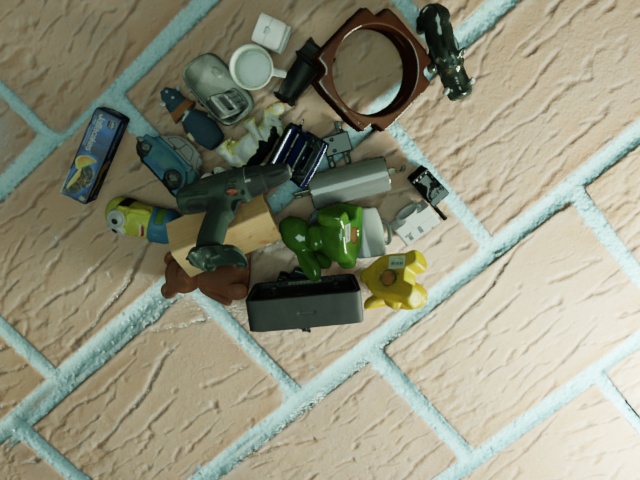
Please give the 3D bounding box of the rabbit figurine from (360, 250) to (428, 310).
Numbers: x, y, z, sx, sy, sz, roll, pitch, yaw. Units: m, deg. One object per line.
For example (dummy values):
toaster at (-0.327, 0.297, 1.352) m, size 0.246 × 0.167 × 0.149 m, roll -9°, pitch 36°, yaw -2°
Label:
rabbit figurine at (0.168, 0.111, 1.161) m, size 0.162 × 0.173 × 0.122 m, roll -14°, pitch 62°, yaw 28°

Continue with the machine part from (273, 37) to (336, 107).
machine part at (-0.035, -0.336, 1.100) m, size 0.084 × 0.039 × 0.139 m, roll 38°, pitch 100°, yaw -14°

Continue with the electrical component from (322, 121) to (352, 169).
electrical component at (0.033, -0.202, 1.139) m, size 0.063 × 0.021 × 0.094 m, roll -15°, pitch 100°, yaw 4°

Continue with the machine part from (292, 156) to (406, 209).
machine part at (0.061, -0.121, 1.132) m, size 0.243 × 0.079 × 0.079 m, roll -15°, pitch 104°, yaw 3°

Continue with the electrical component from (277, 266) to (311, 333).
electrical component at (-0.052, 0.129, 1.205) m, size 0.115 × 0.058 × 0.134 m, roll 17°, pitch 104°, yaw -6°

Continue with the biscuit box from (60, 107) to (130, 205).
biscuit box at (-0.471, -0.178, 1.128) m, size 0.059 × 0.063 × 0.202 m, roll 26°, pitch 103°, yaw -7°

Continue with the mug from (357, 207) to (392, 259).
mug at (0.108, -0.019, 1.160) m, size 0.109 × 0.081 × 0.107 m, roll -10°, pitch 98°, yaw -23°

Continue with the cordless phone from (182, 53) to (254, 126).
cordless phone at (-0.210, -0.286, 1.037) m, size 0.089 × 0.184 × 0.146 m, roll -38°, pitch 101°, yaw 14°

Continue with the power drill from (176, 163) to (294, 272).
power drill at (-0.165, -0.049, 1.002) m, size 0.232 × 0.085 × 0.207 m, roll -7°, pitch 62°, yaw 13°

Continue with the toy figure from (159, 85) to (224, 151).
toy figure at (-0.269, -0.251, 1.111) m, size 0.154 × 0.064 × 0.058 m, roll 44°, pitch 138°, yaw -5°

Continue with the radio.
radio at (-0.030, 0.126, 1.107) m, size 0.230 × 0.131 × 0.073 m, roll -4°, pitch 103°, yaw 1°

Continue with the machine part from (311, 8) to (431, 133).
machine part at (0.098, -0.330, 1.058) m, size 0.201 × 0.087 × 0.201 m, roll -46°, pitch 110°, yaw 3°

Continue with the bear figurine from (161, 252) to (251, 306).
bear figurine at (-0.249, 0.073, 1.161) m, size 0.196 × 0.132 × 0.120 m, roll 8°, pitch 73°, yaw -6°

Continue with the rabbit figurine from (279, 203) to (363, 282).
rabbit figurine at (-0.002, -0.003, 1.120) m, size 0.170 × 0.121 × 0.158 m, roll 4°, pitch 113°, yaw 28°

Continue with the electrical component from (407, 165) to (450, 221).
electrical component at (0.241, -0.099, 1.138) m, size 0.048 × 0.075 × 0.119 m, roll -43°, pitch 96°, yaw 10°

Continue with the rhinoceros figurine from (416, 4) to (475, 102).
rhinoceros figurine at (0.249, -0.367, 1.053) m, size 0.073 × 0.112 × 0.190 m, roll -19°, pitch 95°, yaw 2°

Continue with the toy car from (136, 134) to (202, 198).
toy car at (-0.302, -0.163, 1.120) m, size 0.103 × 0.109 × 0.161 m, roll -41°, pitch 89°, yaw -13°

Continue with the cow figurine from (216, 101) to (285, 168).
cow figurine at (-0.125, -0.208, 1.115) m, size 0.167 × 0.068 × 0.098 m, roll -37°, pitch 107°, yaw 12°

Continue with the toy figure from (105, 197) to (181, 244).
toy figure at (-0.369, -0.039, 1.154) m, size 0.180 × 0.089 × 0.082 m, roll 10°, pitch 109°, yaw -11°

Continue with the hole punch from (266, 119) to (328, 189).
hole punch at (-0.042, -0.171, 1.099) m, size 0.092 × 0.116 × 0.142 m, roll 26°, pitch 101°, yaw 1°
